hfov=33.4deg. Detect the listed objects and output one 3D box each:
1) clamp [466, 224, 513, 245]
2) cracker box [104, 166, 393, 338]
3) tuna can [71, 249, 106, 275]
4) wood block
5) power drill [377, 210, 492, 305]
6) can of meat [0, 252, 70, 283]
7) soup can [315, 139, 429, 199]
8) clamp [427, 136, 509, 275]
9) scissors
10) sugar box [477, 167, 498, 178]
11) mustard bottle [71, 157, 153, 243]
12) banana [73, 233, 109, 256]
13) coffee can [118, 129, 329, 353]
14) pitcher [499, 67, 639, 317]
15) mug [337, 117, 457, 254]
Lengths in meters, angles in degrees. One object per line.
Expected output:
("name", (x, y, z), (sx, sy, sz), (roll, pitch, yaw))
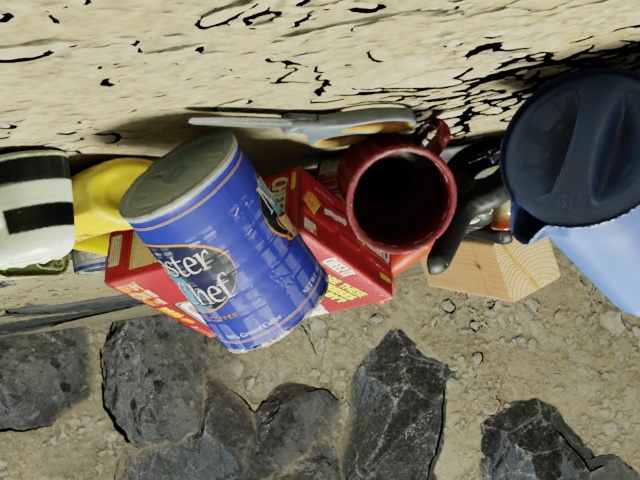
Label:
("clamp", (0.206, -0.030, 1.475), (0.210, 0.036, 0.164), (-3, -160, 40))
("cracker box", (-0.064, 0.018, 0.986), (0.214, 0.072, 0.164), (-15, 149, 29))
("tuna can", (-0.273, 0.021, 1.361), (0.086, 0.034, 0.086), (-9, 175, -1))
("wood block", (0.231, 0.021, 1.518), (0.090, 0.091, 0.206), (-26, -165, -22))
("power drill", (0.131, 0.004, 1.319), (0.187, 0.057, 0.184), (-36, -178, -3))
("can of meat", (-0.330, 0.016, 1.123), (0.084, 0.057, 0.101), (-11, 174, 36))
("soup can", (0.055, -0.053, 0.993), (0.102, 0.068, 0.068), (-10, 174, 21))
("clamp", (0.126, -0.048, 1.025), (0.171, 0.120, 0.039), (-42, 142, -18))
("scissors", (-0.021, -0.085, 0.823), (0.201, 0.016, 0.096), (-6, 173, -26))
("sugar box", (0.255, -0.070, 1.230), (0.094, 0.048, 0.175), (-14, 171, 40))
("mustard bottle", (-0.219, -0.022, 0.918), (0.192, 0.058, 0.096), (-13, 178, 39))
("banana", (-0.193, 0.019, 1.157), (0.197, 0.037, 0.070), (21, 155, -4))
("coffee can", (-0.072, 0.002, 0.817), (0.103, 0.140, 0.103), (-27, -154, 14))
("pitcher", (0.255, -0.032, 0.865), (0.149, 0.145, 0.242), (-11, 152, 27))
("mug", (0.067, -0.054, 0.896), (0.093, 0.117, 0.081), (32, -169, -18))
